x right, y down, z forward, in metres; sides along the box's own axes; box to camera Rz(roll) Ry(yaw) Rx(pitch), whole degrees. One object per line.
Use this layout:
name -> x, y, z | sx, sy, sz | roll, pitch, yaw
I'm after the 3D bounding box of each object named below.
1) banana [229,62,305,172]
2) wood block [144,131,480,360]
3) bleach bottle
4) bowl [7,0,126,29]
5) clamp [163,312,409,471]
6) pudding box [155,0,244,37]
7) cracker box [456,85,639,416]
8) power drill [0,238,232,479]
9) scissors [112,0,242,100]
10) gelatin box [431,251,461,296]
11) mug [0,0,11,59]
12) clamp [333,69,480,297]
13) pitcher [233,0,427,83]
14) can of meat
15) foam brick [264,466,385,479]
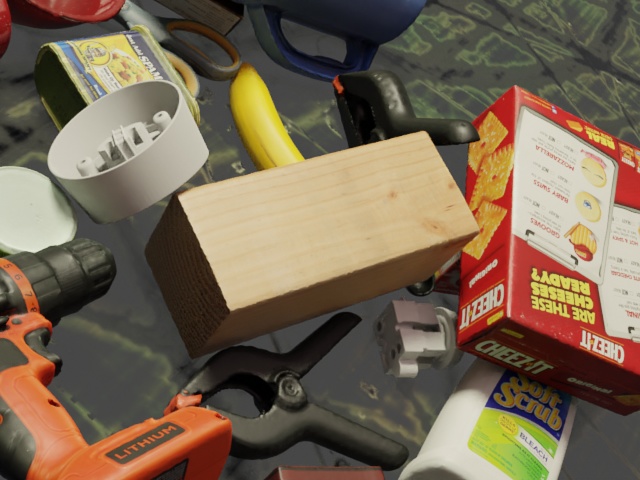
banana -> -0.025, -0.064, 0.864 | 0.198, 0.037, 0.069 | 53, 26, 11
wood block -> -0.005, 0.000, 0.751 | 0.205, 0.091, 0.090 | -17, 71, -30
bleach bottle -> 0.145, 0.120, 0.810 | 0.102, 0.068, 0.250 | 39, 41, -4
bowl -> -0.228, -0.217, 0.814 | 0.162, 0.055, 0.162 | 33, 38, -31
clamp -> -0.024, 0.099, 0.728 | 0.171, 0.039, 0.120 | 9, 47, -28
pudding box -> -0.117, -0.238, 0.926 | 0.113, 0.039, 0.090 | 25, 44, -28
cracker box -> 0.192, 0.008, 0.822 | 0.164, 0.072, 0.213 | 23, 55, -20
power drill -> -0.138, 0.075, 0.569 | 0.188, 0.057, 0.184 | 33, 38, 27
scissors -> -0.162, -0.170, 0.865 | 0.201, 0.016, 0.096 | 24, 57, -2
gelatin box -> 0.140, 0.019, 0.879 | 0.089, 0.073, 0.030 | 11, 53, -29
mug -> -0.276, -0.148, 0.728 | 0.117, 0.093, 0.081 | 13, 31, 24
clamp -> 0.064, -0.081, 0.866 | 0.036, 0.165, 0.210 | -7, 50, -22
pitcher -> -0.021, -0.237, 0.904 | 0.242, 0.145, 0.149 | 1, 51, -51
can of meat -> -0.152, -0.106, 0.792 | 0.083, 0.058, 0.102 | -19, 68, -40
foam brick -> 0.000, 0.176, 0.671 | 0.078, 0.053, 0.051 | 7, 53, -29
